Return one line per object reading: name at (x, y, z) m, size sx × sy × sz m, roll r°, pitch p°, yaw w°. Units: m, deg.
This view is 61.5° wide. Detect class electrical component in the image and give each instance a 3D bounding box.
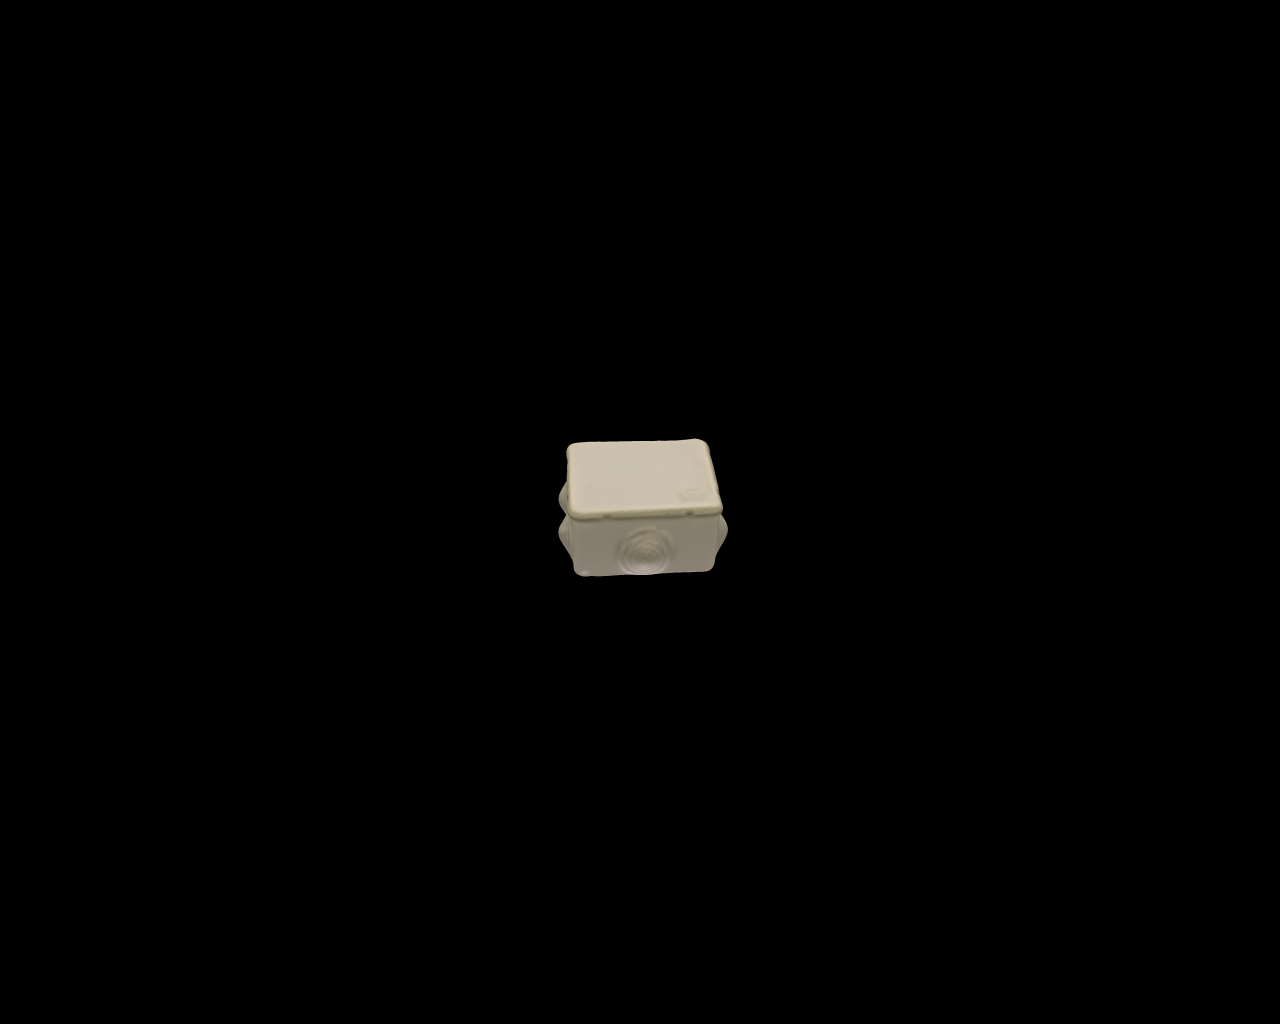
electrical component at (0.001, -0.003, 0.650) m, size 0.100 × 0.048 × 0.100 m, roll -2°, pitch 31°, yaw -3°
